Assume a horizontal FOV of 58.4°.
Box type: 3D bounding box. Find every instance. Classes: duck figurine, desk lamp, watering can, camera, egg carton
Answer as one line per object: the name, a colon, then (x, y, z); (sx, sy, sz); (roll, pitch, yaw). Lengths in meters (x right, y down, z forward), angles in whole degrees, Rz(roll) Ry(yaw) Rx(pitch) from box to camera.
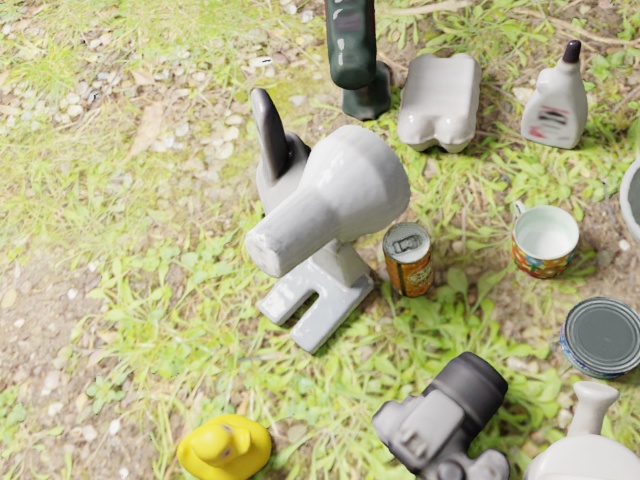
duck figurine: (-0.113, 0.228, 0.632); (0.104, 0.086, 0.077); (-9, 62, 8)
desk lamp: (0.006, 0.002, 0.646); (0.117, 0.214, 0.203); (36, 76, 26)
watering can: (0.235, 0.215, 0.500); (0.101, 0.194, 0.172); (-14, 62, 6)
camera: (0.142, 0.191, 0.586); (0.142, 0.101, 0.137); (38, 77, 26)
egg carton: (0.164, -0.191, 0.789); (0.107, 0.069, 0.150); (4, 65, 15)

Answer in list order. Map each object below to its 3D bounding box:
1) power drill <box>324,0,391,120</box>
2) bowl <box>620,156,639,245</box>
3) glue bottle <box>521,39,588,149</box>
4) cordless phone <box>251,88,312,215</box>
power drill: (0.049, -0.277, 0.778); (0.075, 0.209, 0.229); (-6, 63, 10)
bowl: (0.423, -0.029, 0.648); (0.167, 0.075, 0.167); (-5, 63, 10)
glue bottle: (0.292, -0.178, 0.695); (0.078, 0.173, 0.037); (15, 68, 19)
cordless phone: (-0.048, -0.088, 0.719); (0.094, 0.185, 0.147); (-25, 61, 0)
